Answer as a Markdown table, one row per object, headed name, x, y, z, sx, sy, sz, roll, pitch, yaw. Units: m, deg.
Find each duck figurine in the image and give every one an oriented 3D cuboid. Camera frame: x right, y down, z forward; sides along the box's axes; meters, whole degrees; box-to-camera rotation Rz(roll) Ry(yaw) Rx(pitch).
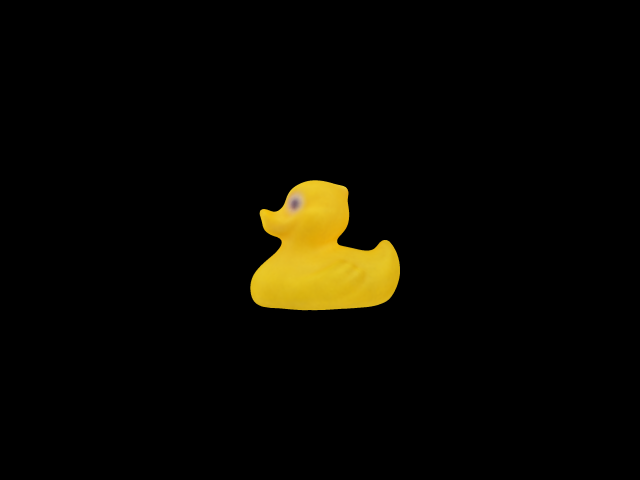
| name | x | y | z | sx | sy | sz | roll | pitch | yaw |
| --- | --- | --- | --- | --- | --- | --- | --- | --- | --- |
| duck figurine | 0.004 | 0.001 | 0.400 | 0.104 | 0.086 | 0.077 | 0 | 4 | -2 |
